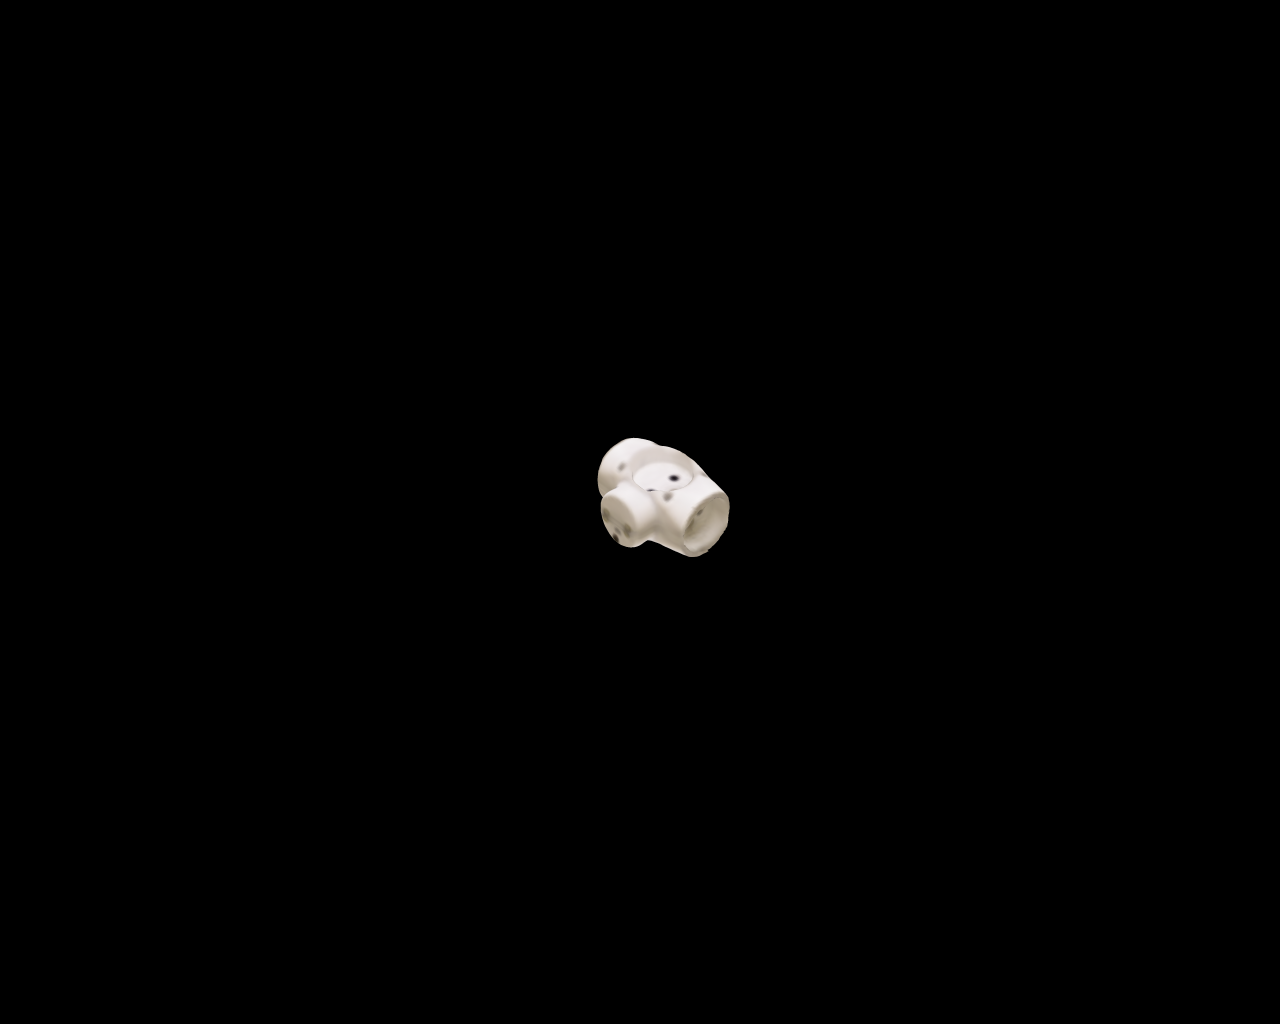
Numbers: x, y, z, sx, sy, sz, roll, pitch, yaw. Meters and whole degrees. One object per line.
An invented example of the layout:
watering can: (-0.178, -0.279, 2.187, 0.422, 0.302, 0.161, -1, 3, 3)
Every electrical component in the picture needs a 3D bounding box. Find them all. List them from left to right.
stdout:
electrical component: (0.001, -0.003, 0.650, 0.079, 0.044, 0.077, -31, 49, -31)
